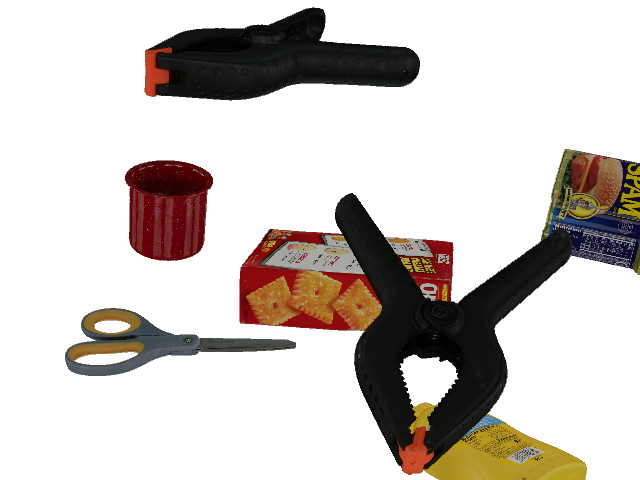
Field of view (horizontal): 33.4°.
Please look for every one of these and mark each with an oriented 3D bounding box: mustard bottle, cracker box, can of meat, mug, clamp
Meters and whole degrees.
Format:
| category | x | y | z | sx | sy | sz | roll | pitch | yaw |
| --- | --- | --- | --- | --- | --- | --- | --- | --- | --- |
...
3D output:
| category | x | y | z | sx | sy | sz | roll | pitch | yaw |
| --- | --- | --- | --- | --- | --- | --- | --- | --- | --- |
| mustard bottle | 0.144 | 0.197 | 0.991 | 0.096 | 0.058 | 0.192 | -16 | 25 | -35 |
| cracker box | 0.033 | 0.045 | 1.143 | 0.214 | 0.072 | 0.164 | 4 | 14 | 7 |
| can of meat | 0.235 | -0.027 | 0.890 | 0.084 | 0.057 | 0.102 | 13 | 45 | 15 |
| mug | -0.169 | -0.036 | 1.156 | 0.093 | 0.081 | 0.117 | -6 | 30 | -23 |
| clamp | 0.066 | 0.051 | 0.689 | 0.165 | 0.209 | 0.036 | 14 | -41 | 12 |
| clamp | -0.036 | -0.120 | 0.681 | 0.171 | 0.039 | 0.120 | -6 | 23 | -25 |

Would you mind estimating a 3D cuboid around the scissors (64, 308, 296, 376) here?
| category | x | y | z | sx | sy | sz | roll | pitch | yaw |
| --- | --- | --- | --- | --- | --- | --- | --- | --- | --- |
| scissors | -0.132 | 0.085 | 0.971 | 0.201 | 0.016 | 0.096 | -8 | 34 | -16 |
